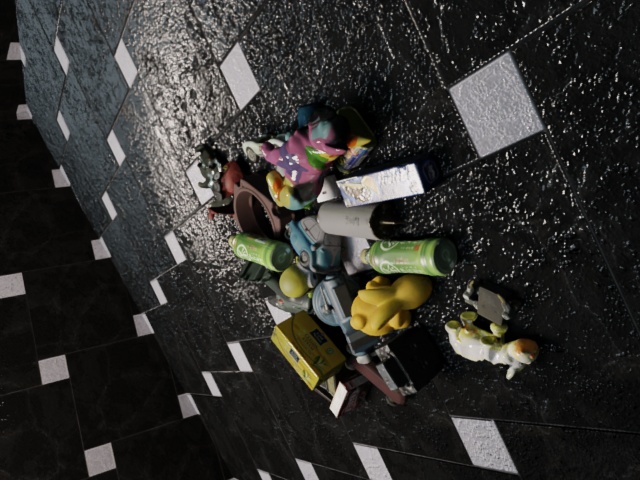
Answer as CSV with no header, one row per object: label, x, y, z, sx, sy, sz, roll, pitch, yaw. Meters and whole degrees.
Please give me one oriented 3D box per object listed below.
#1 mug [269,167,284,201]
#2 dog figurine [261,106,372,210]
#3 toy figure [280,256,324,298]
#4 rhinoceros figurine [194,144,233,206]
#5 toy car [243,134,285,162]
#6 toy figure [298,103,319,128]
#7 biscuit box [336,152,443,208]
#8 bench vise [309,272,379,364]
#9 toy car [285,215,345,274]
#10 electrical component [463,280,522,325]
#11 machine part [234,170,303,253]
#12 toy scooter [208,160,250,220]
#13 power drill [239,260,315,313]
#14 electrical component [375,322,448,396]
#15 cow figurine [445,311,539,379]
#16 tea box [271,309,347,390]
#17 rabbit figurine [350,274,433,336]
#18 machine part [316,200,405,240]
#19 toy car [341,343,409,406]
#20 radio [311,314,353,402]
mug,-0.066,-0.131,1.220,0.080,0.109,0.107,96,149,-68
dog figurine,-0.003,-0.148,1.011,0.219,0.108,0.191,3,112,47
toy figure,-0.038,0.096,1.278,0.082,0.089,0.180,36,-177,9
rhinoceros figurine,-0.302,-0.183,1.536,0.190,0.073,0.112,61,149,3
toy car,-0.105,-0.217,1.236,0.202,0.073,0.056,7,118,53
toy figure,-0.011,-0.205,1.123,0.058,0.064,0.154,8,118,44
biscuit box,0.124,-0.107,0.989,0.203,0.063,0.059,-8,107,50
bench vise,0.058,0.168,1.242,0.223,0.129,0.241,56,172,-12
toy car,-0.003,-0.004,1.232,0.103,0.109,0.162,-55,51,27
electrical component,0.295,0.107,0.930,0.102,0.045,0.078,34,135,38
machine part,-0.137,-0.060,1.381,0.202,0.087,0.200,40,141,35
toy scooter,-0.250,-0.119,1.450,0.075,0.135,0.183,28,132,44
power drill,-0.117,0.129,1.425,0.232,0.086,0.207,4,143,47
electrical component,0.181,0.250,1.105,0.115,0.134,0.058,55,147,10
cow figurine,0.308,0.197,0.953,0.168,0.068,0.098,20,133,51
tea box,-0.029,0.265,1.310,0.170,0.098,0.068,45,140,23
rabbit figurine,0.142,0.116,1.078,0.173,0.162,0.122,-33,71,40
machine part,0.074,-0.043,1.103,0.243,0.079,0.079,10,120,52
toy car,0.132,0.314,1.292,0.202,0.053,0.089,36,149,30
radio,0.018,0.315,1.430,0.131,0.073,0.229,21,127,43
